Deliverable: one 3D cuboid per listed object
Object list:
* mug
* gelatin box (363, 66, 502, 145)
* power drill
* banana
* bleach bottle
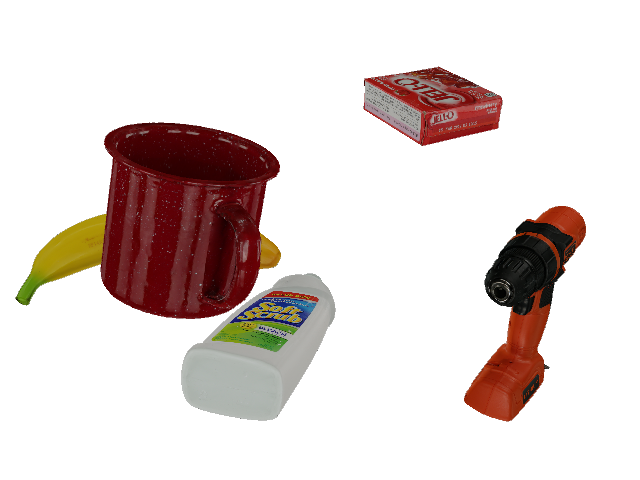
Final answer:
[{"bbox_3d":[-0.067,-0.006,0.568,0.093,0.081,0.117,-7,28,-38],"label":"mug"},{"bbox_3d":[0.087,-0.108,0.837,0.073,0.030,0.089,-13,30,-25],"label":"gelatin box"},{"bbox_3d":[0.187,0.073,1.001,0.057,0.188,0.184,24,31,24],"label":"power drill"},{"bbox_3d":[-0.131,0.006,0.812,0.197,0.069,0.037,-10,-24,-3],"label":"banana"},{"bbox_3d":[-0.049,0.091,1.082,0.103,0.068,0.250,10,22,11],"label":"bleach bottle"}]
